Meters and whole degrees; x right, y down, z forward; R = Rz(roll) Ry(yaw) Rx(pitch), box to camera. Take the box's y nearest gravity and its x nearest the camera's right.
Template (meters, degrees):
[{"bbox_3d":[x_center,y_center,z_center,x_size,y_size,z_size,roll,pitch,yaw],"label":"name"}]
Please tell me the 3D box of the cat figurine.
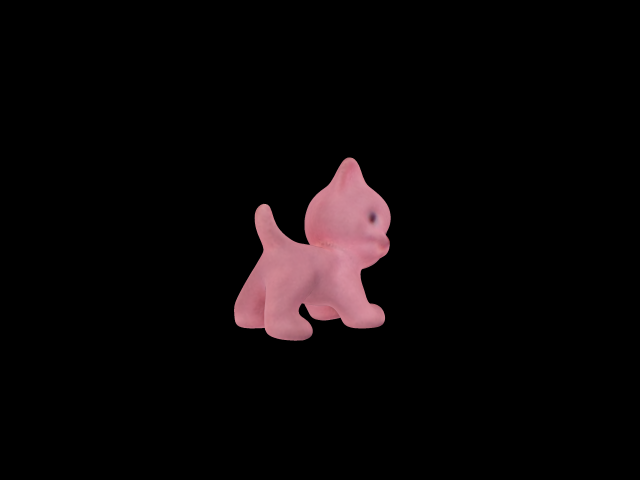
[{"bbox_3d":[0.004,0.001,0.400,0.128,0.118,0.067,-2,3,-43],"label":"cat figurine"}]
